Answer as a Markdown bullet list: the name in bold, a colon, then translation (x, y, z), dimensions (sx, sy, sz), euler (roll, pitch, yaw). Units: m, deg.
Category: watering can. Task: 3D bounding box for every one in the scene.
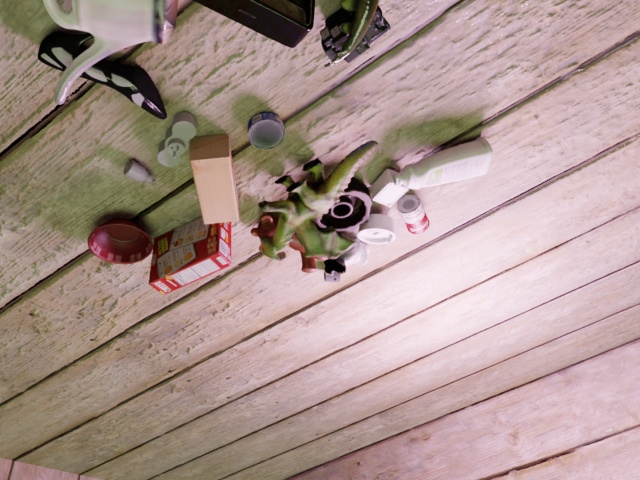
- **watering can**: translation (-0.371, -0.397, 0.912), dimensions (0.224, 0.341, 0.106), euler (5, 29, -16)

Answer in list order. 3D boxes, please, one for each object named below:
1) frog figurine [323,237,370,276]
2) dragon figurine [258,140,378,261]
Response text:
- **frog figurine**: translation (0.084, 0.032, 1.521), dimensions (0.161, 0.123, 0.135), euler (-29, -13, -35)
- **dragon figurine**: translation (0.004, -0.065, 1.300), dimensions (0.408, 0.239, 0.125), euler (-23, 23, 16)
